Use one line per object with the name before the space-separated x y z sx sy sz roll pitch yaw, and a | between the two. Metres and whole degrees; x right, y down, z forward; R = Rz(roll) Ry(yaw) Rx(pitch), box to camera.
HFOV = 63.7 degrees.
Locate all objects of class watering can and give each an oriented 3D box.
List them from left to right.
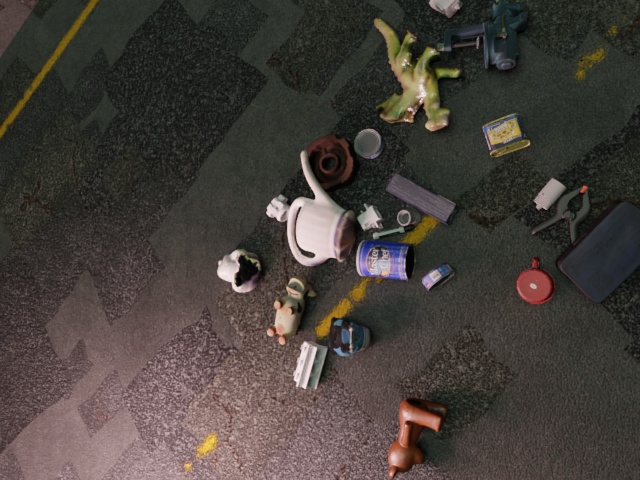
watering can | 0.005 -0.076 1.515 0.225 0.105 0.343 16 110 27

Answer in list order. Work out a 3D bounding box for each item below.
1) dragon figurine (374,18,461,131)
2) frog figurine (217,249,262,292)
dragon figurine | 0.241 -0.457 1.489 0.416 0.122 0.240 46 111 32
frog figurine | -0.259 0.100 1.653 0.158 0.123 0.138 -19 83 59
